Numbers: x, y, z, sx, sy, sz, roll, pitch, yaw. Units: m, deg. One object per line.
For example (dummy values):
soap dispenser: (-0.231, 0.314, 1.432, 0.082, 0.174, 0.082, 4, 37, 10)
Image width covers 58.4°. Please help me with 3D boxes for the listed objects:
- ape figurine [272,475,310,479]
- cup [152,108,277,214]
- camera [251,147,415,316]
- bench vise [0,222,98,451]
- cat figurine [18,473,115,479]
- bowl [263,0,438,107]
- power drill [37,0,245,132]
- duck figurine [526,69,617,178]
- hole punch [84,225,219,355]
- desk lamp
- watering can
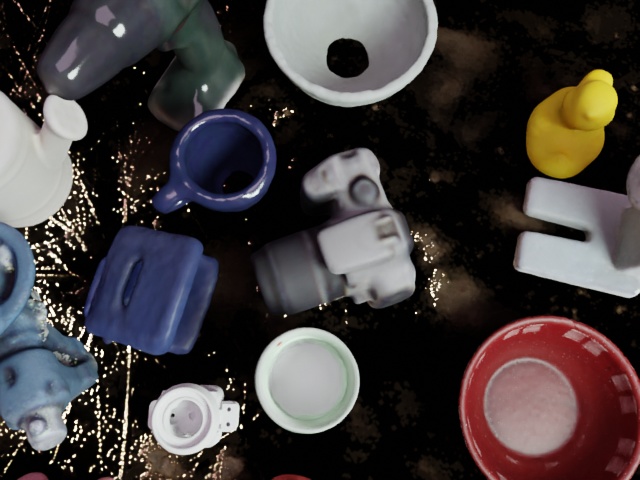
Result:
ape figurine: (-0.017, 0.234, 0.465, 0.076, 0.092, 0.078, -5, 77, -2)
cup: (-0.093, -0.053, 0.527, 0.118, 0.095, 0.091, -37, 80, -9)
camera: (0.005, 0.002, 0.514, 0.137, 0.101, 0.143, -19, 78, -5)
bench vise: (-0.256, 0.056, 0.435, 0.207, 0.220, 0.121, 37, 79, 7)
cat figurine: (-0.208, 0.227, 0.449, 0.128, 0.118, 0.067, 0, 77, -1)
bowl: (0.029, -0.200, 0.573, 0.167, 0.075, 0.167, 0, 77, -1)
power drill: (-0.128, -0.177, 0.496, 0.075, 0.208, 0.230, 27, 78, 5)
duck figurine: (0.249, -0.116, 0.553, 0.077, 0.086, 0.105, 26, 78, 5)
hole punch: (-0.154, 0.045, 0.505, 0.101, 0.091, 0.109, 15, 77, 2)
desk lamp: (0.296, -0.011, 0.465, 0.203, 0.213, 0.118, 12, 77, 2)
watering can: (-0.287, -0.086, 0.479, 0.173, 0.194, 0.101, -31, 79, -8)
